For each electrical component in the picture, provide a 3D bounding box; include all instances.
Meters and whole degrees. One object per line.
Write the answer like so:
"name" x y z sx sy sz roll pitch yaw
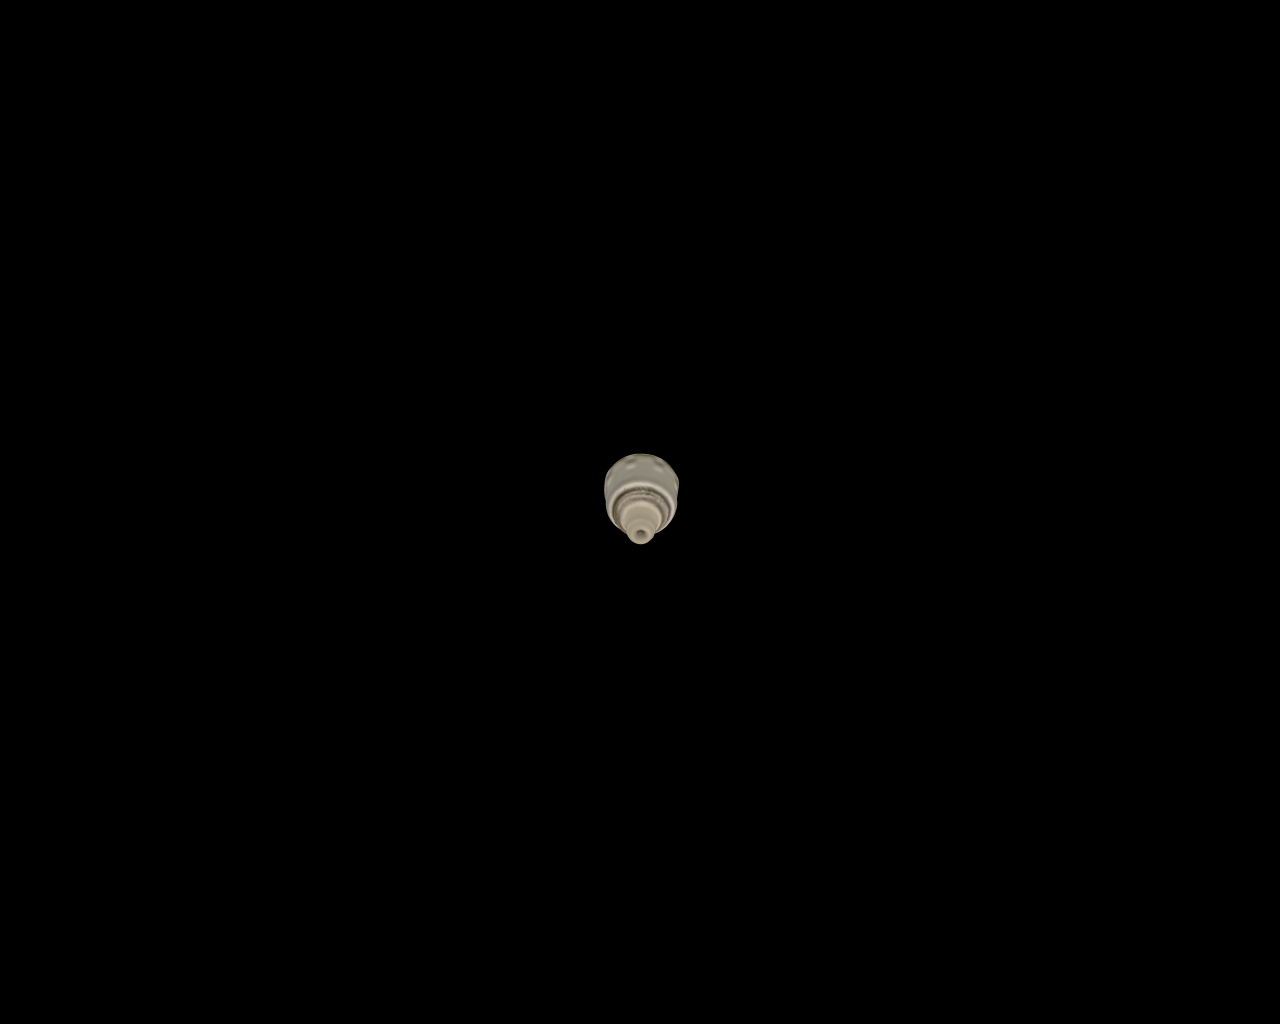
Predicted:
"electrical component" 0.001 -0.003 0.650 0.048 0.048 0.062 0 34 0
